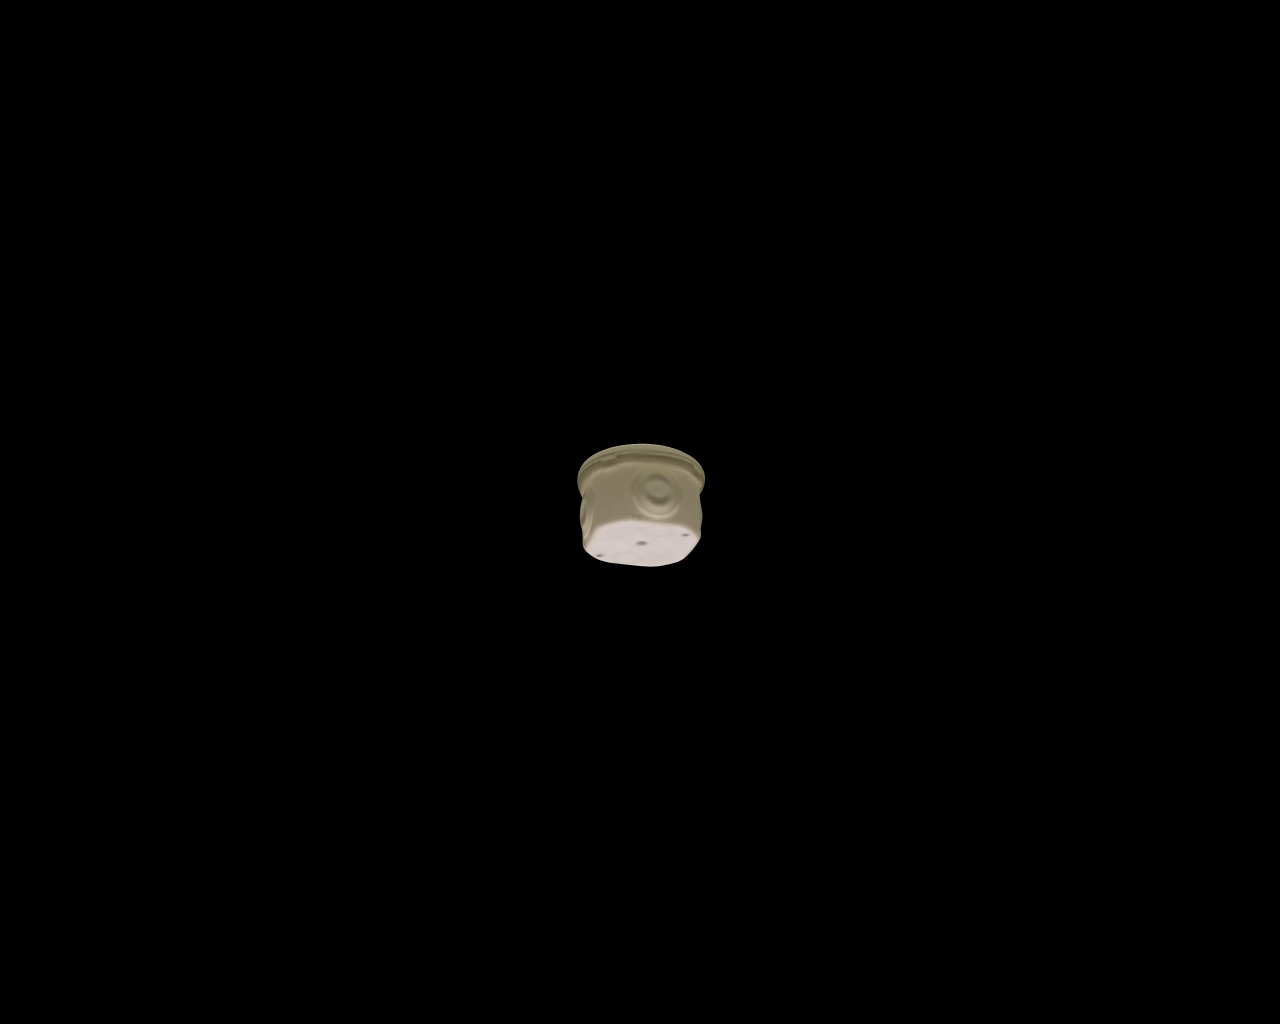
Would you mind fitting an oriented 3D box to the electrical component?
[{"bbox_3d":[0.001,-0.003,0.650,0.080,0.051,0.080,0,-26,0],"label":"electrical component"}]
